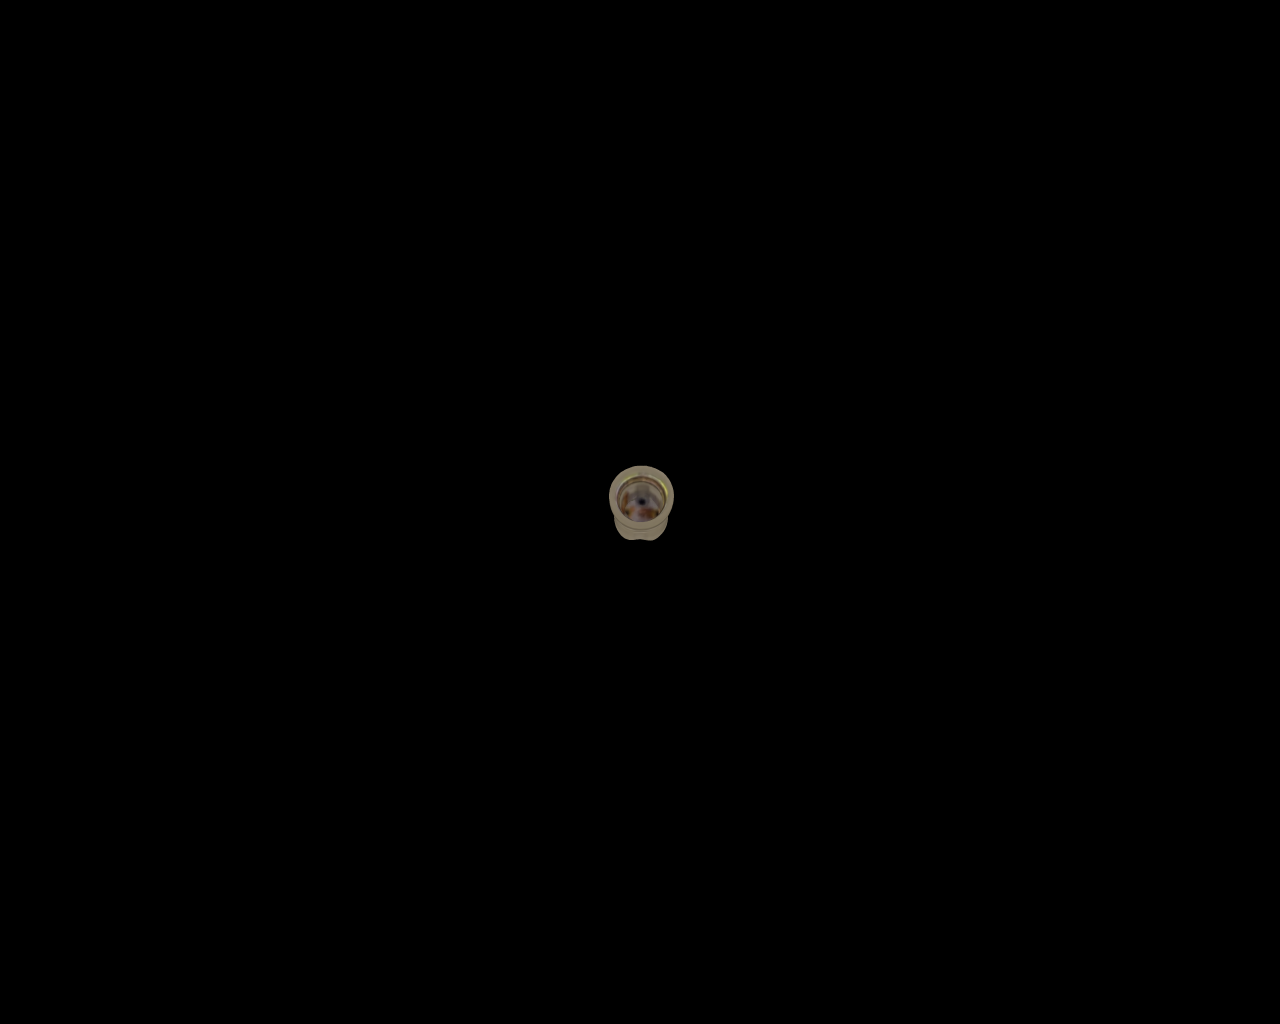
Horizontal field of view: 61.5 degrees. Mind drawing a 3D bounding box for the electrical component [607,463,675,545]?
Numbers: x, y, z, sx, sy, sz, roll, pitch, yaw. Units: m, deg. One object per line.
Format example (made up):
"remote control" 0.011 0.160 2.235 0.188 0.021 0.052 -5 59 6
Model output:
"electrical component" 0.001 -0.003 0.650 0.040 0.040 0.046 0 -21 0
